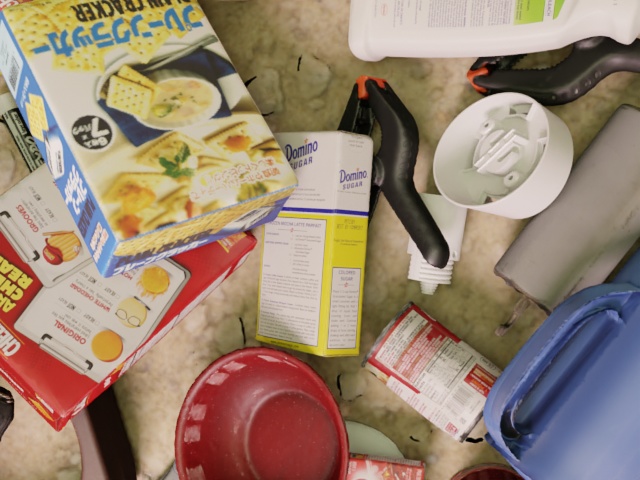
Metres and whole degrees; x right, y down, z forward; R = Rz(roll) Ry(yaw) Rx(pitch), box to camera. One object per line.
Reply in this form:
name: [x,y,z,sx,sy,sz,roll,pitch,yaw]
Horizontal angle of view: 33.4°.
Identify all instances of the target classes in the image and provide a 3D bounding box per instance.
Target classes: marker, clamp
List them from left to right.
marker: [-0.249,-0.071,0.929,0.020,0.020,0.121,-28,87,6]
clamp: [0.041,-0.046,0.875,0.120,0.039,0.171,-19,73,34]
clamp: [0.218,-0.171,0.847,0.210,0.036,0.164,-13,64,23]

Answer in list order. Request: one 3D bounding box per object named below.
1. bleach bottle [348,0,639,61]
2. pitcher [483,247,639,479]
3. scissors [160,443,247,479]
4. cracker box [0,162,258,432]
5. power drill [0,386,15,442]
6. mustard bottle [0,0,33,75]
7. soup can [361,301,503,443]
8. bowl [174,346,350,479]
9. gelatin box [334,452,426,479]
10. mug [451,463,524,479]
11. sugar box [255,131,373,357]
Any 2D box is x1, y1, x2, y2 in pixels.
bleach bottle: [0.151,-0.182,0.822,0.251,0.068,0.102,8,97,23]
pitcher: [0.239,0.095,0.814,0.145,0.149,0.243,36,91,16]
scissors: [-0.095,0.194,0.914,0.096,0.016,0.202,26,94,6]
cracker box: [-0.183,0.019,0.849,0.164,0.072,0.213,44,63,5]
power drill: [-0.352,0.149,0.839,0.188,0.057,0.184,37,95,6]
mustard bottle: [-0.247,-0.194,0.907,0.192,0.058,0.096,-34,103,7]
soup can: [0.093,0.106,0.858,0.102,0.068,0.068,37,94,13]
bowl: [-0.036,0.166,0.855,0.162,0.055,0.162,-3,84,29]
gelatin box: [0.045,0.221,0.868,0.073,0.030,0.089,6,90,7]
mug: [0.151,0.233,0.851,0.117,0.081,0.093,2,90,7]
sugar box: [-0.005,0.001,0.866,0.094,0.048,0.176,6,90,49]
